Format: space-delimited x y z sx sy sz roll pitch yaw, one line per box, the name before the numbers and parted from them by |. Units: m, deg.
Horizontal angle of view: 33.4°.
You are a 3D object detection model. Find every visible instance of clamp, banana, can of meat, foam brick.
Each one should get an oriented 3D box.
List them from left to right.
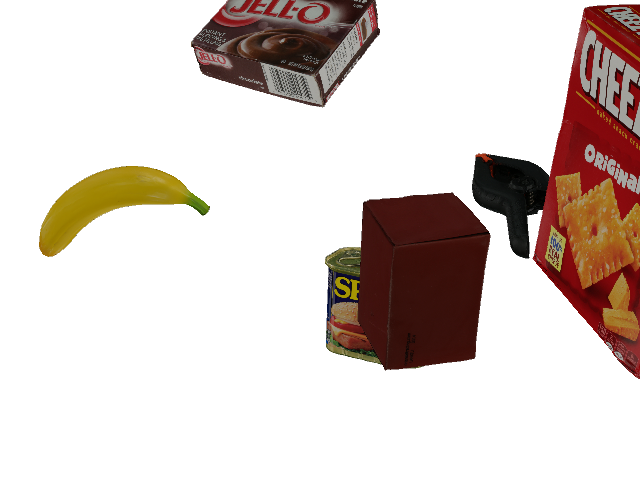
banana | -0.203 -0.031 1.010 0.198 0.069 0.037 -13 19 27
can of meat | 0.054 0.059 0.930 0.102 0.084 0.057 11 21 25
foam brick | 0.052 0.021 0.558 0.053 0.078 0.051 -5 31 -14
clamp | 0.213 -0.043 1.051 0.120 0.039 0.171 -9 34 -14

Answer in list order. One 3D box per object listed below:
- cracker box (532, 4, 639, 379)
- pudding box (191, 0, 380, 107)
cracker box | 0.227 -0.036 0.743 0.072 0.214 0.164 -6 33 -16
pudding box | -0.025 -0.152 0.797 0.114 0.090 0.039 20 -31 24
